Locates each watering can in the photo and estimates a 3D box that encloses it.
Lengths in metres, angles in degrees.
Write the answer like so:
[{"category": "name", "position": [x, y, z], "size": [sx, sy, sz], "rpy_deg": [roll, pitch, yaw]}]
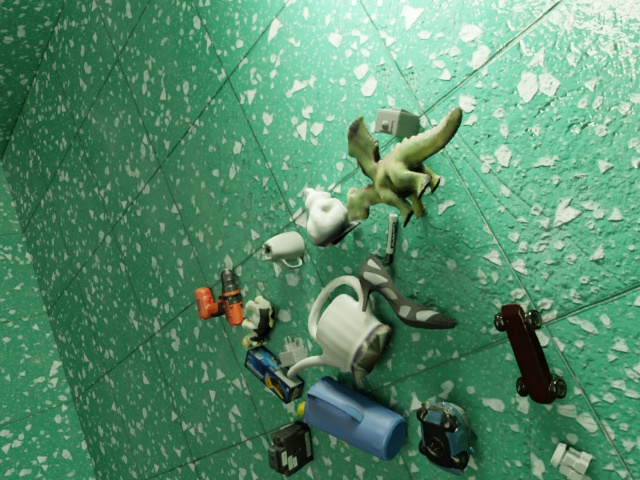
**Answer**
[{"category": "watering can", "position": [0.047, 0.263, 1.300], "size": [0.227, 0.104, 0.343], "rpy_deg": [36, 109, 34]}]

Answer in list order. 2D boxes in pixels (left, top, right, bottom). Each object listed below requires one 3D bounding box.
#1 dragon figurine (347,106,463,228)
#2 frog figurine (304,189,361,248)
[{"category": "dragon figurine", "position": [0.142, -0.169, 1.095], "size": [0.245, 0.124, 0.400], "rpy_deg": [41, 140, 22]}, {"category": "frog figurine", "position": [0.004, -0.065, 1.298], "size": [0.160, 0.124, 0.135], "rpy_deg": [52, 148, 9]}]
